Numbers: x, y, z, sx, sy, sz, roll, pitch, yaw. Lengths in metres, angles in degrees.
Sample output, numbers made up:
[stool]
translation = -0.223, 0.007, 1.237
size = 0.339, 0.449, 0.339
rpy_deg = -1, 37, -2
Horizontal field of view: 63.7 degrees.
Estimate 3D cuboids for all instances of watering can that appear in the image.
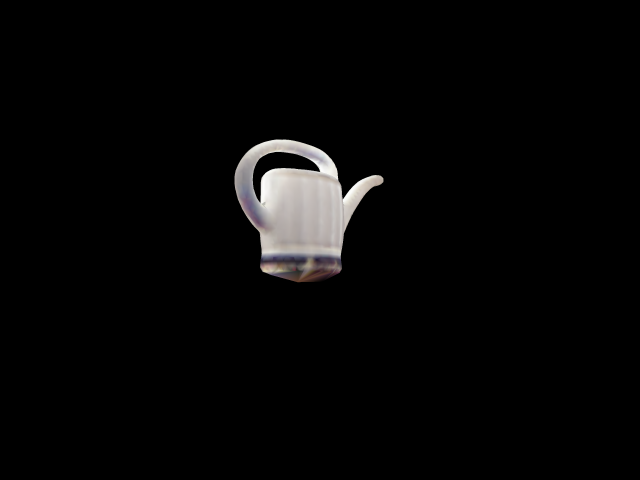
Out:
[watering can]
translation = 0.003, -0.043, 0.850
size = 0.103, 0.226, 0.347
rpy_deg = -8, -10, 43
